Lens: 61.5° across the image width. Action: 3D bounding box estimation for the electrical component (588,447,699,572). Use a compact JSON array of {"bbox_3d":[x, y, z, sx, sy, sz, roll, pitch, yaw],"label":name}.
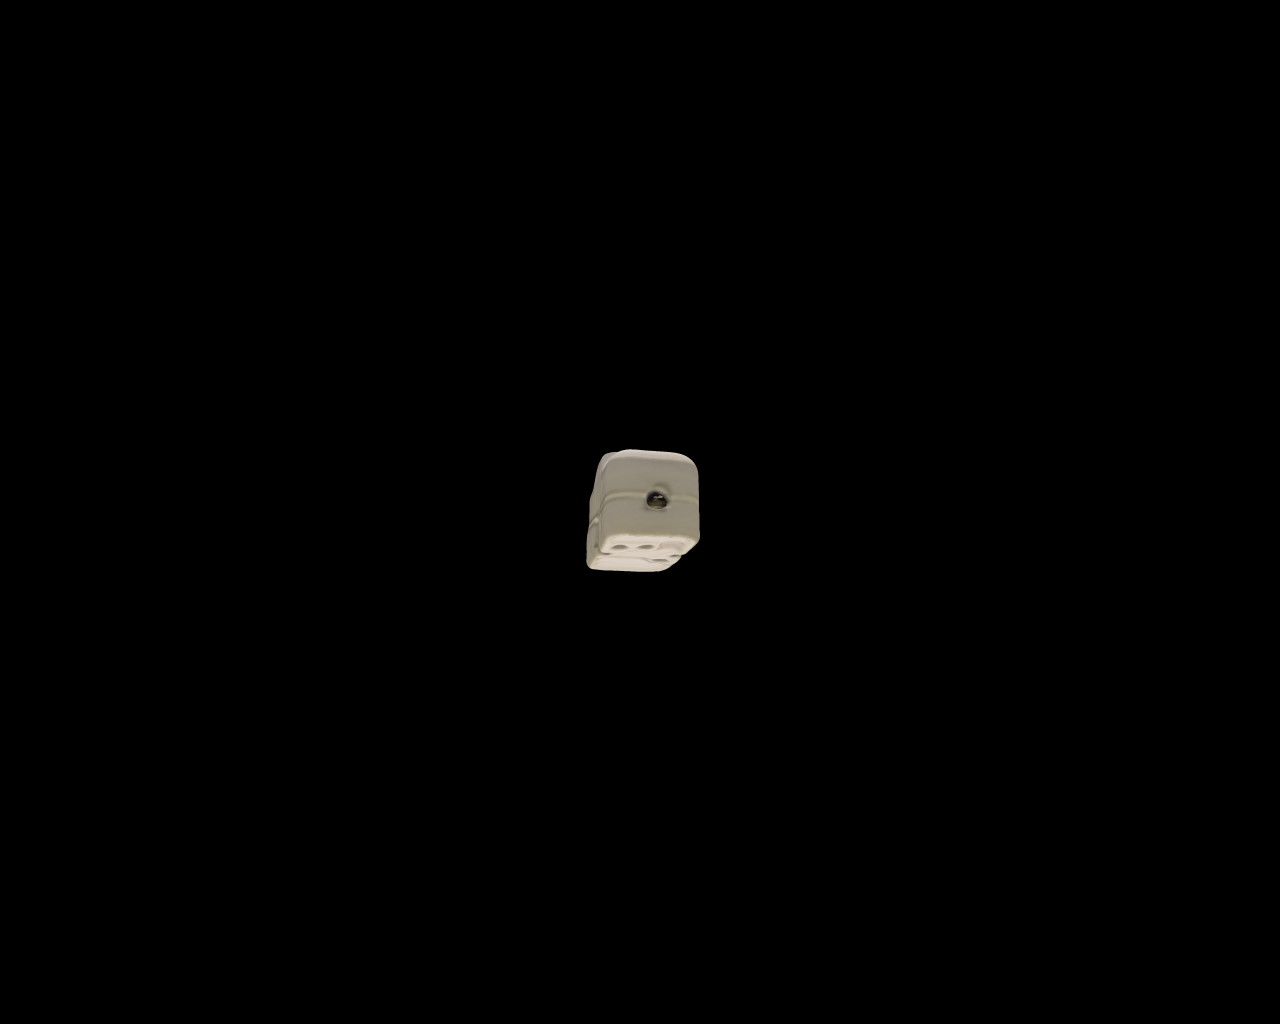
[{"bbox_3d":[0.001,-0.003,0.650,0.054,0.059,0.095,3,-16,-11],"label":"electrical component"}]
